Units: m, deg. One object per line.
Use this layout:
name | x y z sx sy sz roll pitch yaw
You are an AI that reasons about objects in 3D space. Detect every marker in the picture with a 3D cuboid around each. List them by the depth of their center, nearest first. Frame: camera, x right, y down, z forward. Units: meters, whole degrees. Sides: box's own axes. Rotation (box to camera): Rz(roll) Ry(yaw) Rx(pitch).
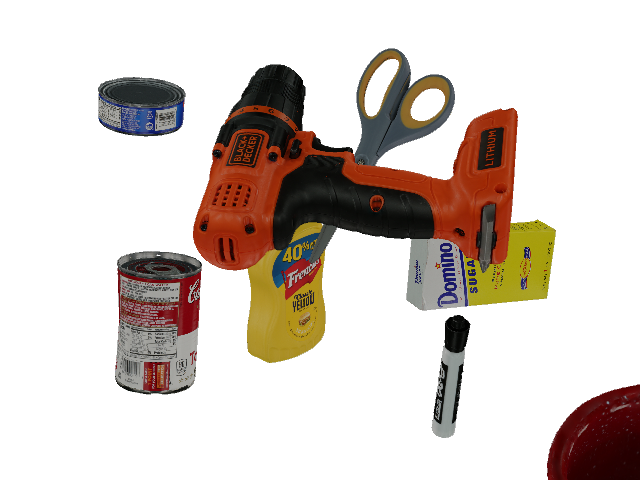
marker | 0.101 0.106 0.832 0.020 0.121 0.020 1 37 -1

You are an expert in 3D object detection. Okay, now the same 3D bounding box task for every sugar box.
sugar box | 0.192 0.029 1.276 0.176 0.093 0.048 -6 20 -24

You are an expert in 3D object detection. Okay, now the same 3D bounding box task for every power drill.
power drill | 0.026 -0.049 0.662 0.188 0.057 0.184 3 43 9

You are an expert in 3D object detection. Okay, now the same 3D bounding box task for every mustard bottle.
mustard bottle | -0.035 0.027 1.121 0.058 0.192 0.096 21 30 39

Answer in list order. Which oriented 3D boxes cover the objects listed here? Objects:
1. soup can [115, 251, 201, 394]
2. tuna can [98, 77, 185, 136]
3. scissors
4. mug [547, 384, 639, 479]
soup can | -0.133 0.067 0.870 0.068 0.102 0.068 4 14 -1
tuna can | -0.178 -0.133 1.063 0.086 0.034 0.086 6 25 -3
scissors | 0.056 -0.070 0.920 0.096 0.202 0.016 9 -11 21
mug | 0.133 0.112 0.367 0.117 0.081 0.093 5 37 8
